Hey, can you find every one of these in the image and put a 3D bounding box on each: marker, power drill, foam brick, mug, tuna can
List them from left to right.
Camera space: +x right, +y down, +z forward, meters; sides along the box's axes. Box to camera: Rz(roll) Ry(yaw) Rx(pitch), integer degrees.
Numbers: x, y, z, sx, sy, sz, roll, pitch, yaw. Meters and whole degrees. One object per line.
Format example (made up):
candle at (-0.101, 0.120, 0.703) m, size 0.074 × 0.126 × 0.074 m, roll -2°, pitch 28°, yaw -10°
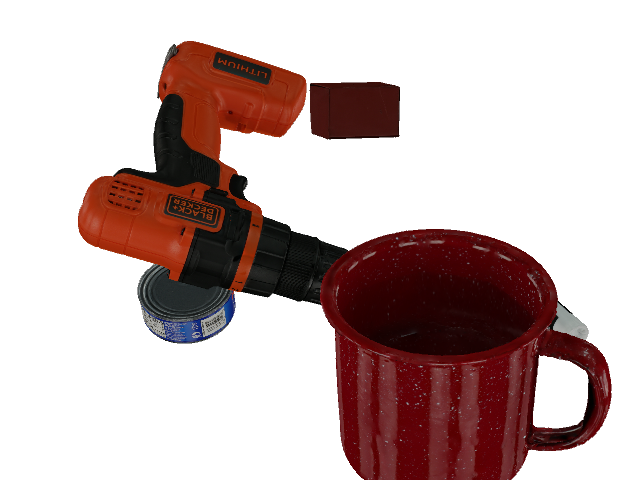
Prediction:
tuna can at (-0.119, 0.052, 0.959) m, size 0.086 × 0.034 × 0.086 m, roll -2°, pitch 42°, yaw 2°
power drill at (-0.055, -0.046, 0.722) m, size 0.184 × 0.187 × 0.057 m, roll 17°, pitch -45°, yaw -11°
foam brick at (0.034, -0.129, 1.056) m, size 0.078 × 0.051 × 0.053 m, roll -4°, pitch 14°, yaw -20°
mug at (0.059, 0.055, 0.437) m, size 0.117 × 0.081 × 0.093 m, roll 8°, pitch 33°, yaw 17°
marker at (0.145, 0.034, 0.751) m, size 0.020 × 0.020 × 0.121 m, roll 0°, pitch 30°, yaw -28°
